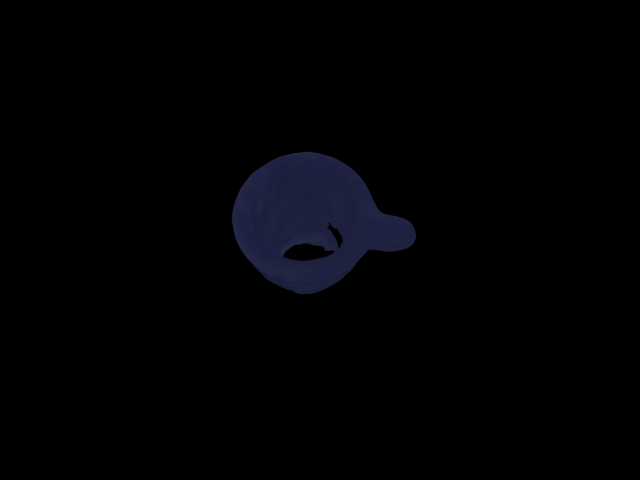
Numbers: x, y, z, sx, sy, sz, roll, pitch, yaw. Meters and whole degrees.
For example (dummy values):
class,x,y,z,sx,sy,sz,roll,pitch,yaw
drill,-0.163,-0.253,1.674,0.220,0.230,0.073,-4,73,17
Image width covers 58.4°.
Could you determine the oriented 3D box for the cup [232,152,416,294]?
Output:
class,x,y,z,sx,sy,sz,roll,pitch,yaw
cup,0.004,0.001,0.400,0.117,0.095,0.092,8,66,4
